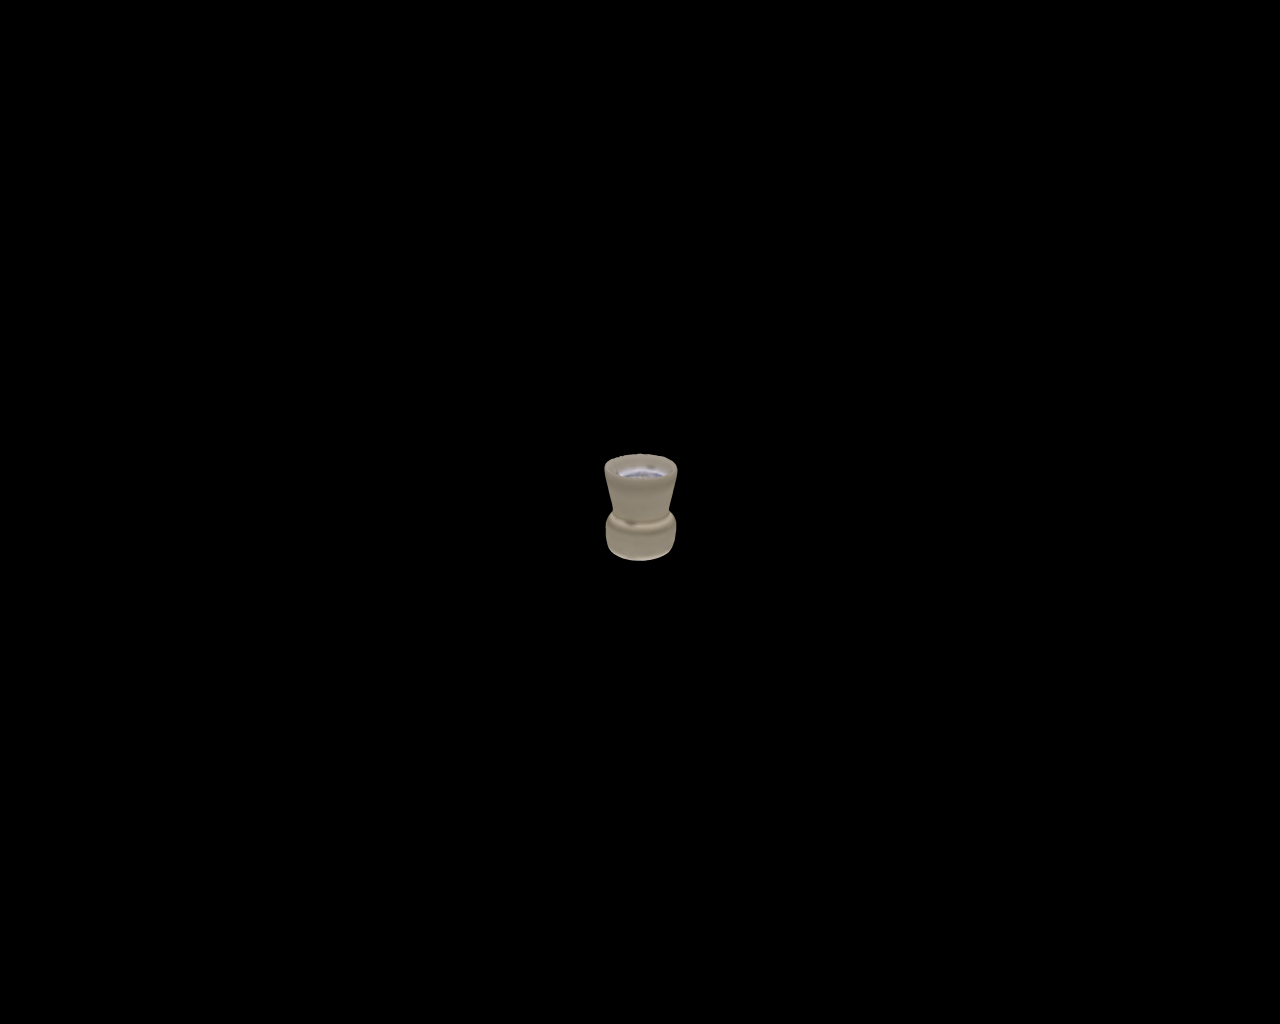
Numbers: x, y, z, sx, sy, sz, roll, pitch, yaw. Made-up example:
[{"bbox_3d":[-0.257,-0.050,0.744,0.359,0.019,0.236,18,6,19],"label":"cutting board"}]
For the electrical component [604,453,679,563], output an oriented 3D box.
[{"bbox_3d":[0.001,-0.003,0.650,0.045,0.055,0.045,0,23,0],"label":"electrical component"}]
